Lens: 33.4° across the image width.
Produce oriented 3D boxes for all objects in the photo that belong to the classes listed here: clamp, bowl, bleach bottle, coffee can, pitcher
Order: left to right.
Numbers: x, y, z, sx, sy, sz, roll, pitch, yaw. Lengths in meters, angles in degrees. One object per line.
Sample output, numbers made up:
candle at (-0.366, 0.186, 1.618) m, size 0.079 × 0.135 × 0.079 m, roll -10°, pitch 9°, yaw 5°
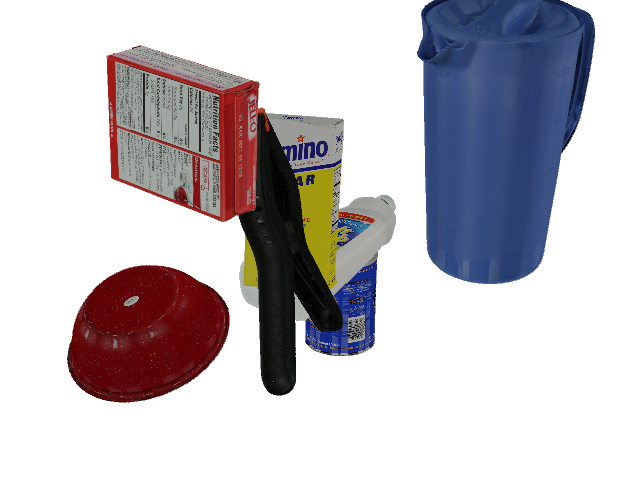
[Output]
bowl at (-0.170, 0.074, 1.006) m, size 0.162 × 0.055 × 0.162 m, roll -9°, pitch 41°, yaw 8°
clamp at (-0.029, 0.002, 0.838) m, size 0.036 × 0.210 × 0.164 m, roll -11°, pitch 3°, yaw 17°
bleach bottle at (0.013, 0.005, 1.318) m, size 0.103 × 0.068 × 0.250 m, roll 17°, pitch 35°, yaw 28°
coffee can at (0.029, 0.079, 1.517) m, size 0.103 × 0.140 × 0.103 m, roll 0°, pitch 22°, yaw 0°
pitcher at (0.160, -0.091, 0.940) m, size 0.149 × 0.243 × 0.145 m, roll 4°, pitch 31°, yaw 8°

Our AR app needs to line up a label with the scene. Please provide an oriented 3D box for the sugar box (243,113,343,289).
sugar box at (-0.028, -0.038, 1.087) m, size 0.093 × 0.176 × 0.048 m, roll 5°, pitch 16°, yaw 13°

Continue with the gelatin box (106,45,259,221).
gelatin box at (-0.074, -0.058, 0.574) m, size 0.089 × 0.073 × 0.030 m, roll 21°, pitch 32°, yaw 31°
